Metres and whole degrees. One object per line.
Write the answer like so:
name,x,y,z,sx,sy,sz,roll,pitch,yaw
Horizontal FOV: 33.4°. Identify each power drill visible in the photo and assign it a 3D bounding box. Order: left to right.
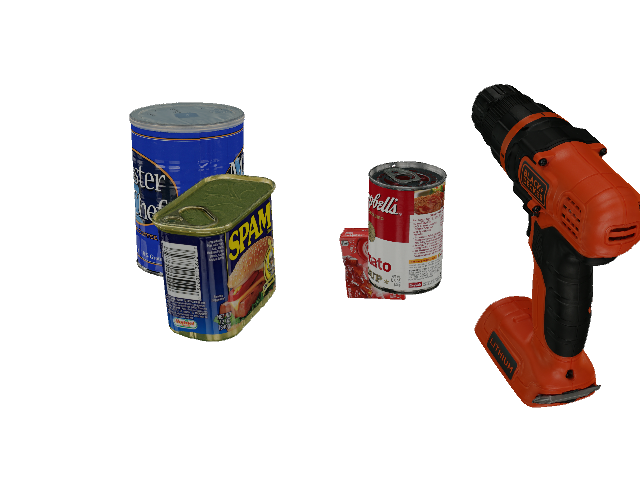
power drill,0.146,0.004,0.728,0.057,0.188,0.184,-10,35,-13

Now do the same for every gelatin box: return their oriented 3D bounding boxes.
gelatin box,0.066,0.028,1.295,0.073,0.089,0.030,1,30,17

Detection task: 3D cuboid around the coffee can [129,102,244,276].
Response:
coffee can,-0.120,-0.048,0.976,0.103,0.140,0.103,0,18,0

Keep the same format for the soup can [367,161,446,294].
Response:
soup can,0.076,-0.012,0.945,0.068,0.102,0.068,0,23,0

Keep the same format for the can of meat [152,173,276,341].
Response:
can of meat,-0.069,0.011,0.736,0.057,0.084,0.102,7,24,20
